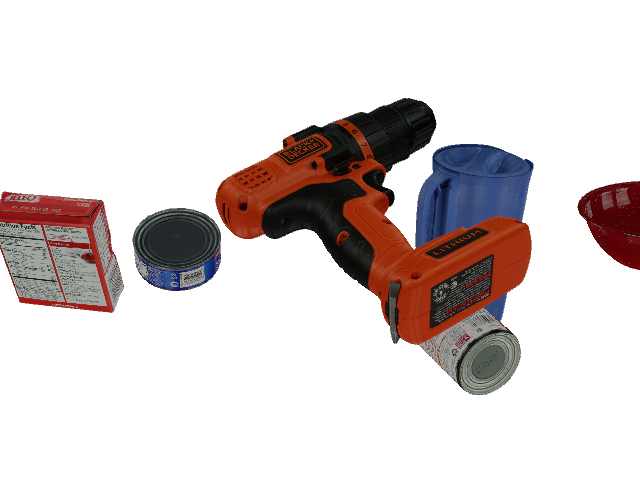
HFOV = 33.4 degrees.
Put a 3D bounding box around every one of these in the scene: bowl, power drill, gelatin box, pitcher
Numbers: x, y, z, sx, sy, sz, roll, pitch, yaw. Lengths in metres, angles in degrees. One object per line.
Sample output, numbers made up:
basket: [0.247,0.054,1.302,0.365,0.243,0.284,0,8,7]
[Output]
bowl: [0.348,-0.010,1.106,0.162,0.055,0.162,-3,23,1]
power drill: [0.049,-0.022,0.717,0.184,0.057,0.188,-29,44,-24]
gelatin box: [-0.183,0.008,0.749,0.073,0.089,0.030,5,44,9]
pitcher: [0.200,0.000,1.452,0.149,0.243,0.145,5,23,3]

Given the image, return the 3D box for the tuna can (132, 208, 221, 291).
tuna can: [-0.140,0.009,1.049,0.086,0.034,0.086,2,44,-2]

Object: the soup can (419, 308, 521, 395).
soup can: [0.127,0.086,0.974,0.068,0.068,0.102,0,25,-28]
